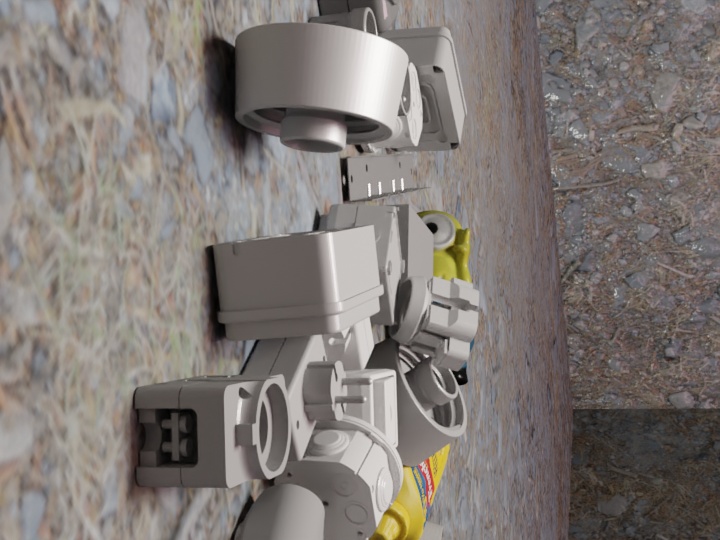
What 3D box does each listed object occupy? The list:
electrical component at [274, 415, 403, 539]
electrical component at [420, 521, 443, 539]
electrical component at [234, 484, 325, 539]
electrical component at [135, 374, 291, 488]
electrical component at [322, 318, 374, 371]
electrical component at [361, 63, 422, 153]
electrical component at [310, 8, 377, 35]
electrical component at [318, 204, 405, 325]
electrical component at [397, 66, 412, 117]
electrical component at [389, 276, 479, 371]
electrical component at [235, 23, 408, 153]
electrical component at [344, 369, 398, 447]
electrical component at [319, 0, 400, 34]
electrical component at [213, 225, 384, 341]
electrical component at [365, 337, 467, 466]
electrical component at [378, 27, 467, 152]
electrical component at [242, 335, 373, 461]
[{"bbox_3d":[-0.015,0.141,0.717,0.051,0.080,0.080,-54,139,-59],"label":"electrical component"},{"bbox_3d":[0.044,0.276,0.996,0.099,0.064,0.099,9,90,-84],"label":"electrical component"},{"bbox_3d":[-0.045,0.186,0.655,0.077,0.044,0.079,-77,158,-56],"label":"electrical component"},{"bbox_3d":[-0.071,0.082,0.559,0.089,0.056,0.050,5,83,-75],"label":"electrical component"},{"bbox_3d":[-0.024,0.043,0.754,0.076,0.047,0.065,-62,145,-65],"label":"electrical component"},{"bbox_3d":[0.024,-0.146,0.959,0.080,0.051,0.080,-2,90,-75],"label":"electrical component"},{"bbox_3d":[-0.013,-0.181,0.834,0.040,0.046,0.040,-2,90,-75],"label":"electrical component"},{"bbox_3d":[0.000,0.000,0.844,0.096,0.061,0.061,81,15,-55],"label":"electrical component"},{"bbox_3d":[-0.008,-0.139,0.788,0.079,0.077,0.044,43,47,-70],"label":"electrical component"},{"bbox_3d":[0.059,0.038,0.871,0.058,0.057,0.078,122,-19,-49],"label":"electrical component"},{"bbox_3d":[-0.027,-0.106,0.665,0.108,0.108,0.060,25,70,-73],"label":"electrical component"},{"bbox_3d":[-0.001,0.107,0.807,0.096,0.061,0.061,8,80,-75],"label":"electrical component"},{"bbox_3d":[-0.001,-0.239,0.862,0.053,0.059,0.095,-66,150,-59],"label":"electrical component"},{"bbox_3d":[-0.035,0.006,0.662,0.113,0.078,0.057,-19,103,-75],"label":"electrical component"},{"bbox_3d":[0.046,0.102,0.900,0.108,0.060,0.108,43,27,-29],"label":"electrical component"},{"bbox_3d":[0.056,-0.172,1.032,0.113,0.078,0.057,70,25,-49],"label":"electrical component"},{"bbox_3d":[-0.031,0.076,0.672,0.083,0.076,0.047,-68,152,-57],"label":"electrical component"}]
